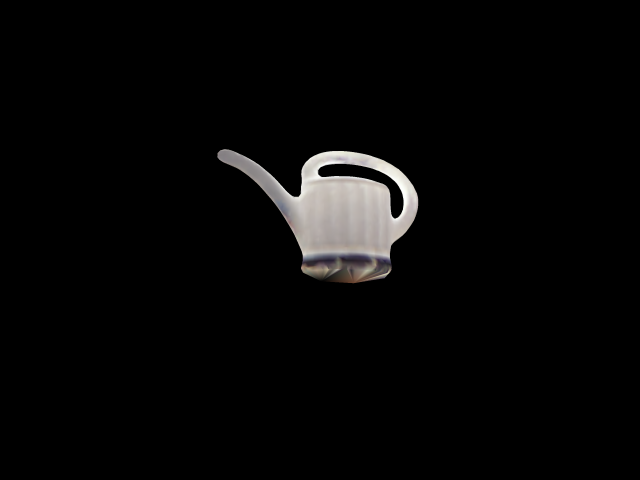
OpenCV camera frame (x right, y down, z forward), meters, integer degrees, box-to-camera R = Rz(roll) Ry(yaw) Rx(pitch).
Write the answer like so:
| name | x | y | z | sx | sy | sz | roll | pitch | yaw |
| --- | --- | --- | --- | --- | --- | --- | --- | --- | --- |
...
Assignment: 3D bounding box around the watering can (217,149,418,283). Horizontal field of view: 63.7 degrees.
| name | x | y | z | sx | sy | sz | roll | pitch | yaw |
| --- | --- | --- | --- | --- | --- | --- | --- | --- | --- |
| watering can | 0.003 | -0.043 | 0.850 | 0.348 | 0.227 | 0.103 | 3 | -14 | -15 |
